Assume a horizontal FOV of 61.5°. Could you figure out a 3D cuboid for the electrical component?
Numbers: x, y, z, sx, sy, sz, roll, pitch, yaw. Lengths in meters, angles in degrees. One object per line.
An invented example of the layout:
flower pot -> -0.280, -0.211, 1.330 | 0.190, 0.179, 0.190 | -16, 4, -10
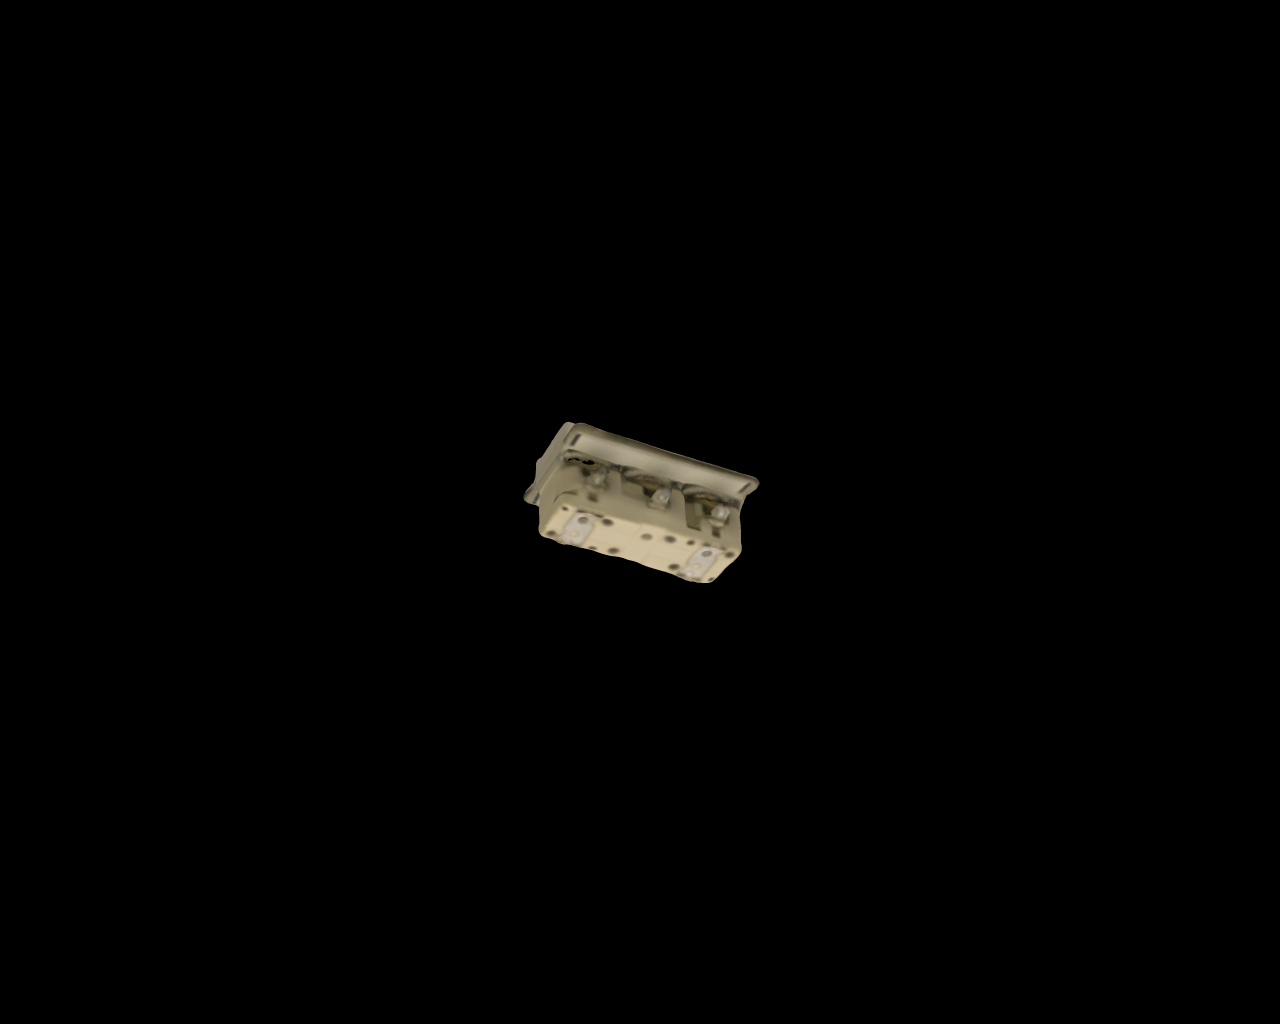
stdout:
electrical component -> 0.001, -0.003, 0.650 | 0.121, 0.063, 0.078 | 17, -40, -22
